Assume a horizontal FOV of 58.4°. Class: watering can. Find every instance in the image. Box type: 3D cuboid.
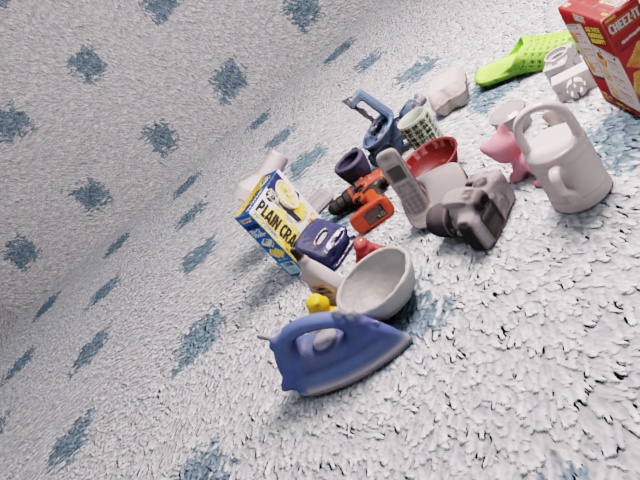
[{"bbox_3d":[0.382,-0.148,0.929,0.101,0.194,0.172,-33,27,19],"label":"watering can"}]

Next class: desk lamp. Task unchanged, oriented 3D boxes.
[{"bbox_3d":[-0.108,-0.129,1.580,0.203,0.214,0.117,-46,26,-8],"label":"desk lamp"}]

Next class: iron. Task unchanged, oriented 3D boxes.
[{"bbox_3d":[0.016,0.174,1.006,0.257,0.142,0.118,-28,29,28],"label":"iron"}]

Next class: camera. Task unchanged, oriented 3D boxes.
[{"bbox_3d":[0.267,-0.060,1.065,0.136,0.101,0.143,-6,43,52],"label":"camera"}]

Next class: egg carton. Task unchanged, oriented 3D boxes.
[{"bbox_3d":[0.344,-0.399,1.529,0.107,0.069,0.150,-27,29,30],"label":"egg carton"}]

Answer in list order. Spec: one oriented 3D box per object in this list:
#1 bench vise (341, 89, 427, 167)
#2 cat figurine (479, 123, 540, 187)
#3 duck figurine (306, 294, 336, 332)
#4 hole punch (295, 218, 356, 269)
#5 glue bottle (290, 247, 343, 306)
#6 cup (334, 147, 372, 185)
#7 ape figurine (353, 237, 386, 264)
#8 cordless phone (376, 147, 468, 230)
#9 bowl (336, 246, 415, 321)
[{"bbox_3d":[0.166,-0.325,1.488,0.207,0.220,0.121,-45,26,-7],"label":"bench vise"},{"bbox_3d":[0.367,-0.166,1.069,0.067,0.118,0.127,-48,26,-11],"label":"cat figurine"},{"bbox_3d":[0.010,0.144,1.129,0.077,0.086,0.104,-46,25,-8],"label":"duck figurine"},{"bbox_3d":[0.012,0.005,1.339,0.100,0.091,0.109,-3,45,53],"label":"hole punch"},{"bbox_3d":[-0.004,0.075,1.155,0.078,0.173,0.037,-21,33,38],"label":"glue bottle"},{"bbox_3d":[0.101,-0.184,1.507,0.091,0.095,0.118,-24,30,33],"label":"cup"},{"bbox_3d":[0.099,0.031,1.171,0.077,0.092,0.076,-35,26,14],"label":"ape figurine"},{"bbox_3d":[0.208,-0.122,1.147,0.147,0.185,0.094,-28,29,28],"label":"cordless phone"},{"bbox_3d":[0.116,0.095,1.068,0.167,0.075,0.167,-33,27,19],"label":"bowl"}]
